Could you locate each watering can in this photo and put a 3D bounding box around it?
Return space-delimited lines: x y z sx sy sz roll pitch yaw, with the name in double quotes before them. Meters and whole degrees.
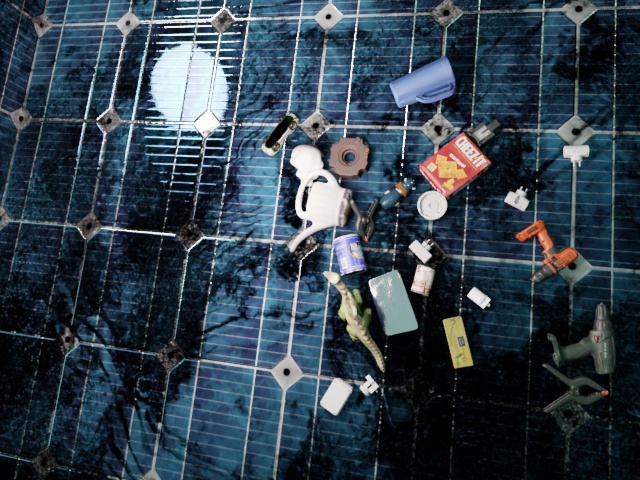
"watering can" 0.006 -0.102 2.026 0.225 0.104 0.347 13 93 13

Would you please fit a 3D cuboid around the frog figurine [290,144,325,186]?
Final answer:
"frog figurine" -0.056 -0.301 2.071 0.137 0.121 0.162 17 72 -3

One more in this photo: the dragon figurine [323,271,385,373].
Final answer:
"dragon figurine" 0.131 0.286 1.848 0.122 0.240 0.415 -31 72 2
